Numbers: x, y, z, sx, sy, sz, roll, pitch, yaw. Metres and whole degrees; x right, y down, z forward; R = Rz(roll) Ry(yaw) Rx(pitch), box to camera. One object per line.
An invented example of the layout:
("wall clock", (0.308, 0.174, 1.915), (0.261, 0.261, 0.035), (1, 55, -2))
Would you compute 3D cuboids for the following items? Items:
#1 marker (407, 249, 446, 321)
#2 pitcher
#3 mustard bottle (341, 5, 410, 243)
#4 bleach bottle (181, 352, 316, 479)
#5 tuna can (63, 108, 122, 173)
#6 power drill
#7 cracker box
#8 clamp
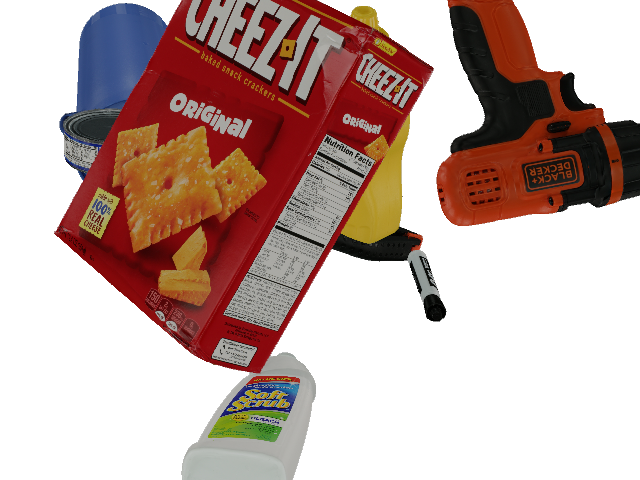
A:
("marker", (0.100, 0.042, 1.004), (0.020, 0.020, 0.121), (0, 24, -4))
("pitcher", (-0.195, -0.155, 1.167), (0.145, 0.149, 0.243), (-22, 41, 4))
("mustard bottle", (0.029, -0.096, 0.843), (0.058, 0.192, 0.096), (-24, 48, -28))
("bleach bottle", (-0.062, 0.179, 1.085), (0.102, 0.068, 0.250), (4, 20, 6))
("tuna can", (-0.184, -0.087, 0.947), (0.086, 0.034, 0.086), (5, 26, -2))
("power drill", (0.152, -0.112, 0.676), (0.184, 0.187, 0.057), (-11, -1, -4))
("cracker box", (-0.055, -0.052, 0.659), (0.164, 0.214, 0.072), (35, 9, 39))
("clamp", (0.013, -0.009, 1.196), (0.210, 0.036, 0.164), (14, 21, -5))
